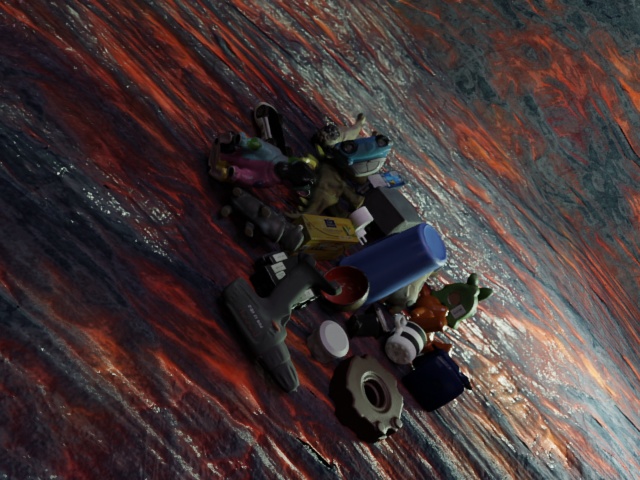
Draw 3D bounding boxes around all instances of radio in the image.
[{"bbox_3d":[0.206,-0.077,1.510,0.131,0.073,0.229,54,21,13],"label":"radio"}]

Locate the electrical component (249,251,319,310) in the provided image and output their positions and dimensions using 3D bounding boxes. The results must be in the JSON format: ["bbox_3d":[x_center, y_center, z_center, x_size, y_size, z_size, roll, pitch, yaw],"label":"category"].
[{"bbox_3d":[-0.078,0.087,1.122,0.115,0.058,0.134,-13,69,-55],"label":"electrical component"}]

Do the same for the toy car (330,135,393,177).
[{"bbox_3d":[0.111,-0.216,1.402,0.109,0.162,0.102,-110,-168,-80],"label":"toy car"}]

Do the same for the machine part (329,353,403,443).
[{"bbox_3d":[0.100,0.323,1.116,0.179,0.056,0.179,30,39,-28],"label":"machine part"}]

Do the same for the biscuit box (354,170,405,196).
[{"bbox_3d":[0.185,-0.168,1.649,0.202,0.063,0.059,-18,73,-54],"label":"biscuit box"}]

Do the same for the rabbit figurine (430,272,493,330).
[{"bbox_3d":[0.404,0.166,1.541,0.121,0.159,0.170,49,8,20],"label":"rabbit figurine"}]

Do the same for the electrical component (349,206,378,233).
[{"bbox_3d":[0.123,-0.064,1.498,0.102,0.045,0.078,42,34,-14],"label":"electrical component"}]

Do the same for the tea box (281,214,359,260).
[{"bbox_3d":[-0.003,-0.004,1.255,0.169,0.098,0.068,4,57,-49],"label":"tea box"}]

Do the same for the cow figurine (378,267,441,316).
[{"bbox_3d":[0.239,0.104,1.410,0.085,0.127,0.195,52,37,-5],"label":"cow figurine"}]

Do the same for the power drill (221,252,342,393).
[{"bbox_3d":[-0.058,0.139,1.017,0.207,0.086,0.232,-41,84,-11],"label":"power drill"}]

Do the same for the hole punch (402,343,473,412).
[{"bbox_3d":[0.270,0.328,1.261,0.142,0.116,0.092,52,43,0],"label":"hole punch"}]

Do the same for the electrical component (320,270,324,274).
[{"bbox_3d":[-0.027,0.079,1.218,0.063,0.021,0.094,52,34,-1],"label":"electrical component"}]

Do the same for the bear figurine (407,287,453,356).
[{"bbox_3d":[0.292,0.208,1.385,0.196,0.132,0.120,-38,119,-52],"label":"bear figurine"}]

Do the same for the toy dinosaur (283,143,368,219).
[{"bbox_3d":[0.012,-0.137,1.394,0.198,0.105,0.471,36,28,-10],"label":"toy dinosaur"}]

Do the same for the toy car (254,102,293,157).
[{"bbox_3d":[-0.124,-0.274,1.398,0.073,0.056,0.202,20,47,-46],"label":"toy car"}]

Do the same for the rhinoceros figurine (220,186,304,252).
[{"bbox_3d":[-0.122,-0.041,1.147,0.190,0.073,0.112,34,7,11],"label":"rhinoceros figurine"}]

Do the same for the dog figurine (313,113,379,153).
[{"bbox_3d":[0.078,-0.275,1.610,0.172,0.121,0.190,50,48,4],"label":"dog figurine"}]

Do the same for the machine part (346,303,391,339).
[{"bbox_3d":[0.113,0.195,1.264,0.139,0.039,0.084,-1,68,-51],"label":"machine part"}]

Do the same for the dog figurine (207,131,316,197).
[{"bbox_3d":[-0.116,-0.159,1.187,0.219,0.192,0.108,12,91,-36],"label":"dog figurine"}]
